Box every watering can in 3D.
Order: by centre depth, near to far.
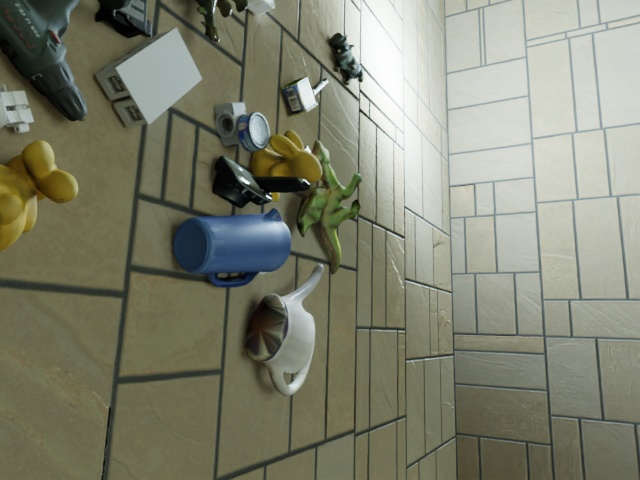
[{"bbox_3d":[-0.072,0.191,1.248,0.104,0.354,0.221,-5,-27,29],"label":"watering can"}]

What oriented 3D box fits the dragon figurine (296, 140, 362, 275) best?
[{"bbox_3d":[0.004,-0.073,1.444,0.122,0.406,0.244,12,15,35],"label":"dragon figurine"}]
